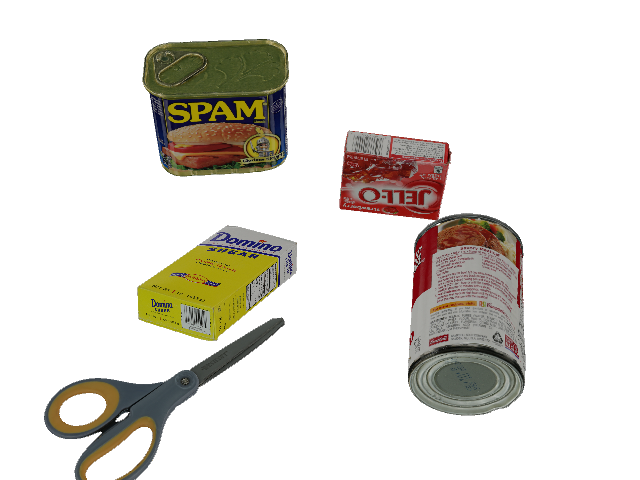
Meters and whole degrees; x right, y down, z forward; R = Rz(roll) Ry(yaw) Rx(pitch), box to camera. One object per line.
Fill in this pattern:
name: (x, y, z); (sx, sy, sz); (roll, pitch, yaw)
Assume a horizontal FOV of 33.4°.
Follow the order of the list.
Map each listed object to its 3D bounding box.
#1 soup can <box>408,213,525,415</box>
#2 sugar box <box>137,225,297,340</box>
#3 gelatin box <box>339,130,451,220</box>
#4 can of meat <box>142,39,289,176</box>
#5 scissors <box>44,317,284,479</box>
soup can: (0.088, 0.044, 0.635); (0.068, 0.102, 0.068); (5, -41, 4)
sugar box: (-0.105, 0.040, 1.126); (0.093, 0.048, 0.176); (14, 31, 22)
gelatin box: (0.063, -0.054, 0.915); (0.089, 0.030, 0.073); (8, -39, 3)
can of meat: (-0.073, -0.095, 0.777); (0.102, 0.057, 0.084); (-3, -41, -2)
scissors: (-0.121, 0.102, 0.796); (0.096, 0.201, 0.016); (32, -35, 14)
